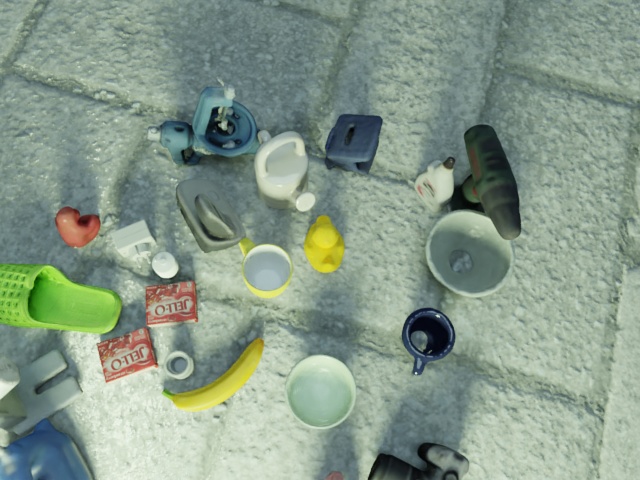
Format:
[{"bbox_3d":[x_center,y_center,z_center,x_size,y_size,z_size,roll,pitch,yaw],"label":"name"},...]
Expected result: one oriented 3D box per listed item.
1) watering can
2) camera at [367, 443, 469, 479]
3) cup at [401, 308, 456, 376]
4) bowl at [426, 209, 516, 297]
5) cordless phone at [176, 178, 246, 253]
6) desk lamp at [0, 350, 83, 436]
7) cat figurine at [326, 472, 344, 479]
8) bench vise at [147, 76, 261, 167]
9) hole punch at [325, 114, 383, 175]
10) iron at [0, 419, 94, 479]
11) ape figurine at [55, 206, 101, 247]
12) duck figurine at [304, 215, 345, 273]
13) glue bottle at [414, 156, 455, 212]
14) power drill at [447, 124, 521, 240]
[{"bbox_3d":[-0.064,-0.131,1.045,0.172,0.194,0.101,37,74,9],"label":"watering can"},{"bbox_3d":[0.156,0.392,0.934,0.136,0.101,0.143,27,72,6],"label":"camera"},{"bbox_3d":[0.179,0.185,1.007,0.091,0.095,0.118,18,72,3],"label":"cup"},{"bbox_3d":[0.273,0.032,1.073,0.167,0.075,0.167,1,72,-3],"label":"bowl"},{"bbox_3d":[-0.203,-0.063,1.019,0.094,0.185,0.147,-33,76,-12],"label":"cordless phone"},{"bbox_3d":[-0.513,0.248,0.884,0.203,0.213,0.118,-35,77,-13],"label":"desk lamp"},{"bbox_3d":[0.008,0.435,0.903,0.067,0.118,0.128,41,74,10],"label":"cat figurine"},{"bbox_3d":[-0.210,-0.204,1.046,0.207,0.220,0.121,-22,74,-10],"label":"bench vise"},{"bbox_3d":[0.065,-0.194,1.127,0.101,0.091,0.109,17,72,3],"label":"hole punch"},{"bbox_3d":[-0.415,0.407,0.875,0.119,0.141,0.258,-34,77,-13],"label":"iron"},{"bbox_3d":[-0.449,-0.032,1.043,0.077,0.092,0.076,20,72,4],"label":"ape figurine"},{"bbox_3d":[0.010,0.004,1.061,0.077,0.086,0.104,-5,72,-5],"label":"duck figurine"},{"bbox_3d":[0.222,-0.114,1.066,0.037,0.173,0.078,-35,77,-13],"label":"glue bottle"},{"bbox_3d":[0.296,-0.081,1.041,0.075,0.208,0.229,-6,72,-5],"label":"power drill"}]
